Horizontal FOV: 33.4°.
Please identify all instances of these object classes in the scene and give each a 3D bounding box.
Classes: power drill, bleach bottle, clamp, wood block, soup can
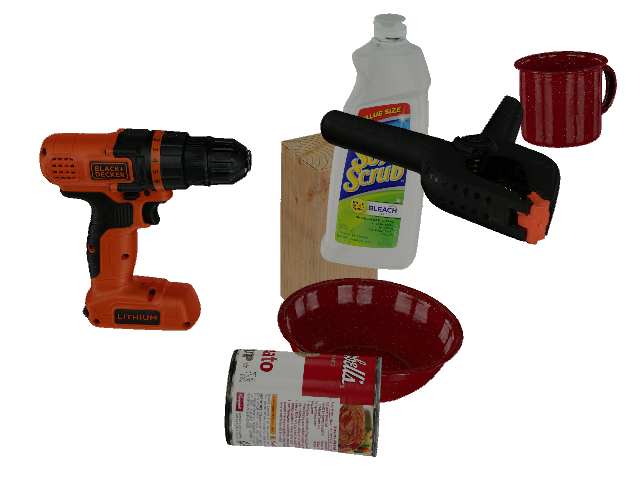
[{"bbox_3d":[-0.150,-0.011,0.958,0.184,0.188,0.057,2,27,6],"label":"power drill"},{"bbox_3d":[0.054,-0.097,1.051,0.103,0.251,0.068,7,28,12],"label":"bleach bottle"},{"bbox_3d":[0.095,-0.055,0.748,0.164,0.036,0.210,-5,28,-10],"label":"clamp"},{"bbox_3d":[0.010,-0.014,1.254,0.090,0.206,0.090,-15,32,-26],"label":"wood block"},{"bbox_3d":[-0.011,0.111,0.731,0.102,0.068,0.068,3,0,3],"label":"soup can"}]

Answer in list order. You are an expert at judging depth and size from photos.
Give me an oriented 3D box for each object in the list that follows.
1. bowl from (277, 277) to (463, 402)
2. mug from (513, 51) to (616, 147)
[{"bbox_3d":[0.041,0.094,0.935,0.162,0.055,0.162,4,26,-2],"label":"bowl"},{"bbox_3d":[0.258,-0.148,1.103,0.117,0.081,0.093,-17,24,-26],"label":"mug"}]
